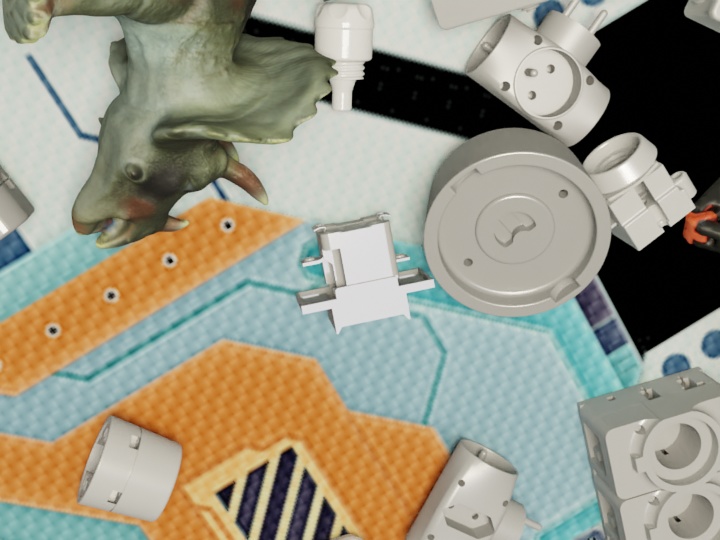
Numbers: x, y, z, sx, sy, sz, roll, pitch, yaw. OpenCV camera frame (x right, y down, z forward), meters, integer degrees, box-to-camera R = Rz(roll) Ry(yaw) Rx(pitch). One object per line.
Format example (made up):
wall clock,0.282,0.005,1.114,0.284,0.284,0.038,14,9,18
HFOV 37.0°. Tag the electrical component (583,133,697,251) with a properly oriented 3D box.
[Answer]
electrical component,0.169,-0.051,0.667,0.066,0.048,0.055,-38,113,1

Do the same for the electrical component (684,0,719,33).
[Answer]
electrical component,0.256,-0.176,0.649,0.100,0.048,0.099,21,99,-13

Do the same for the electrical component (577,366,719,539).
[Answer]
electrical component,0.209,0.153,0.710,0.089,0.061,0.150,-16,105,-5

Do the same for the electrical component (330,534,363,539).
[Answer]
electrical component,-0.038,0.227,0.691,0.113,0.057,0.078,-18,104,-5

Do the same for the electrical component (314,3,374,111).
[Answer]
electrical component,-0.010,-0.124,0.627,0.035,0.035,0.061,0,105,-9

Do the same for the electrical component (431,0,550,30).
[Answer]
electrical component,0.078,-0.190,0.597,0.048,0.100,0.099,-36,112,-46

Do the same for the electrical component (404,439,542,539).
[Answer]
electrical component,0.081,0.161,0.701,0.079,0.043,0.077,27,97,-13

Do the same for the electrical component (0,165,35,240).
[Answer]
electrical component,-0.241,-0.027,0.603,0.095,0.053,0.059,-35,105,0

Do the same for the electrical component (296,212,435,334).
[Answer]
electrical component,0.000,0.000,0.653,0.081,0.042,0.063,-11,102,-7

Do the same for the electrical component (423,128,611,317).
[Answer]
electrical component,0.091,-0.033,0.645,0.108,0.060,0.108,1,120,1

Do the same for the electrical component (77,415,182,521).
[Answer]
electrical component,-0.139,0.122,0.654,0.047,0.055,0.055,22,98,-17

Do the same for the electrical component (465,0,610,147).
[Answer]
electrical component,0.116,-0.127,0.641,0.077,0.044,0.079,34,96,-14
